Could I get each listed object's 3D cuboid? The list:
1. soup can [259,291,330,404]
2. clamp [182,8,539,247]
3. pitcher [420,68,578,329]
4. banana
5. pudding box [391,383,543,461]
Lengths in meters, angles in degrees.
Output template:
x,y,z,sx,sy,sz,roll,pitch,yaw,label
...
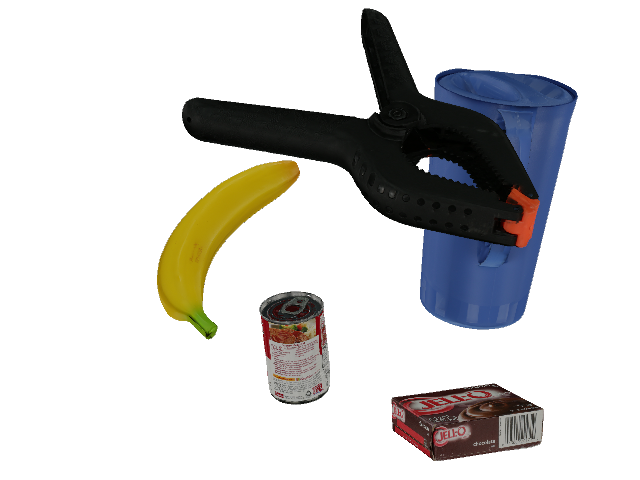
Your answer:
x,y,z,sx,sy,sz,roll,pitch,yaw,label
-0.026,0.114,1.139,0.068,0.102,0.068,-4,25,2,soup can
0.032,-0.058,0.620,0.164,0.036,0.210,-28,52,-25,clamp
0.163,-0.036,1.033,0.145,0.243,0.148,25,30,38,pitcher
-0.079,-0.002,0.834,0.069,0.197,0.037,21,-41,5,banana
0.133,0.164,0.976,0.113,0.039,0.090,-3,9,-20,pudding box
